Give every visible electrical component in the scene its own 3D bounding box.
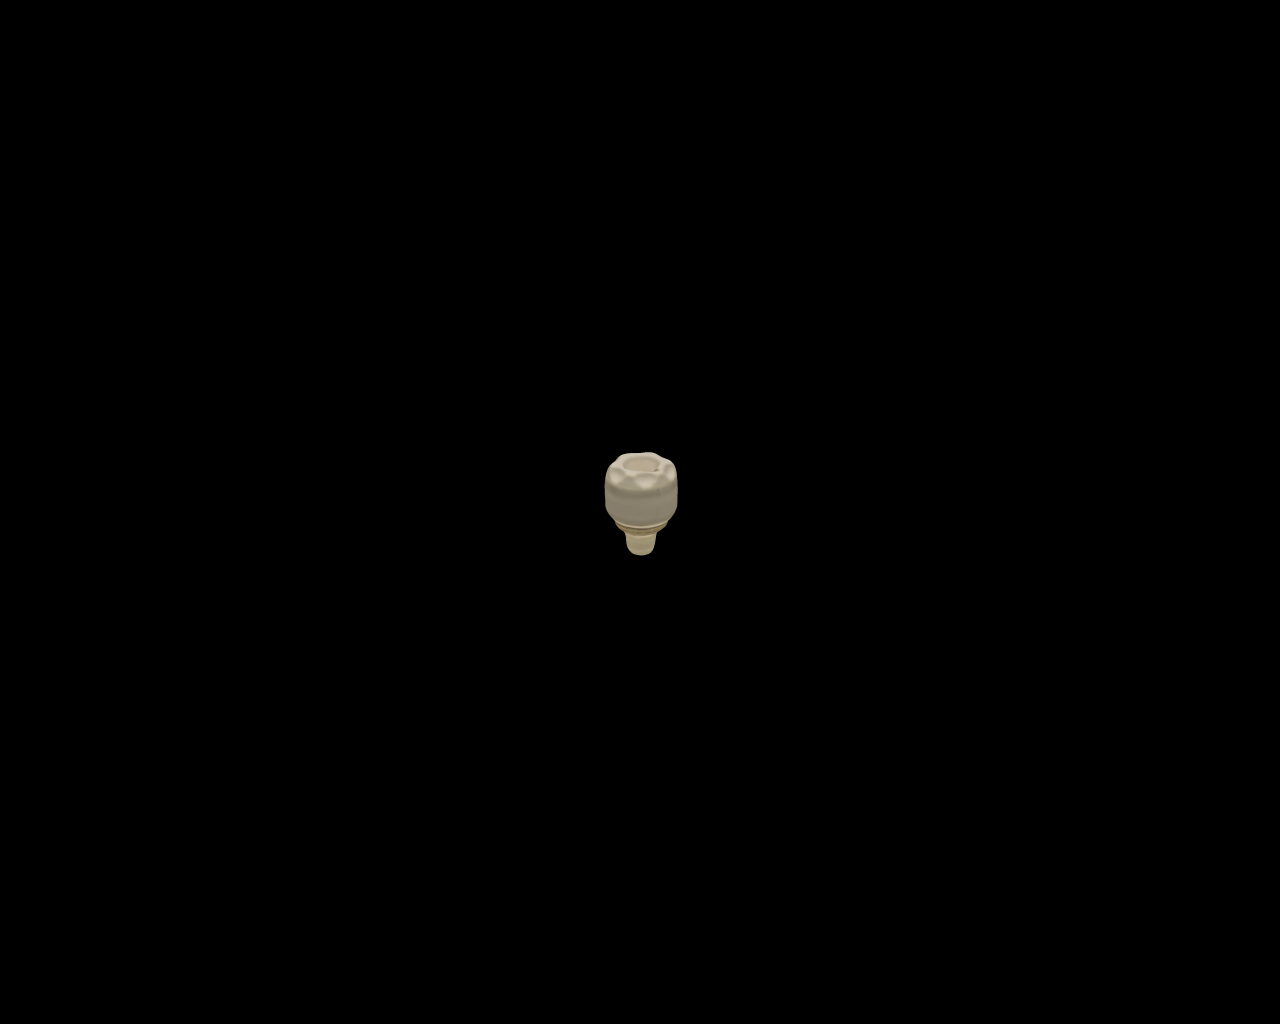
[{"bbox_3d":[0.001,-0.003,0.650,0.043,0.062,0.043,0,26,0],"label":"electrical component"}]
